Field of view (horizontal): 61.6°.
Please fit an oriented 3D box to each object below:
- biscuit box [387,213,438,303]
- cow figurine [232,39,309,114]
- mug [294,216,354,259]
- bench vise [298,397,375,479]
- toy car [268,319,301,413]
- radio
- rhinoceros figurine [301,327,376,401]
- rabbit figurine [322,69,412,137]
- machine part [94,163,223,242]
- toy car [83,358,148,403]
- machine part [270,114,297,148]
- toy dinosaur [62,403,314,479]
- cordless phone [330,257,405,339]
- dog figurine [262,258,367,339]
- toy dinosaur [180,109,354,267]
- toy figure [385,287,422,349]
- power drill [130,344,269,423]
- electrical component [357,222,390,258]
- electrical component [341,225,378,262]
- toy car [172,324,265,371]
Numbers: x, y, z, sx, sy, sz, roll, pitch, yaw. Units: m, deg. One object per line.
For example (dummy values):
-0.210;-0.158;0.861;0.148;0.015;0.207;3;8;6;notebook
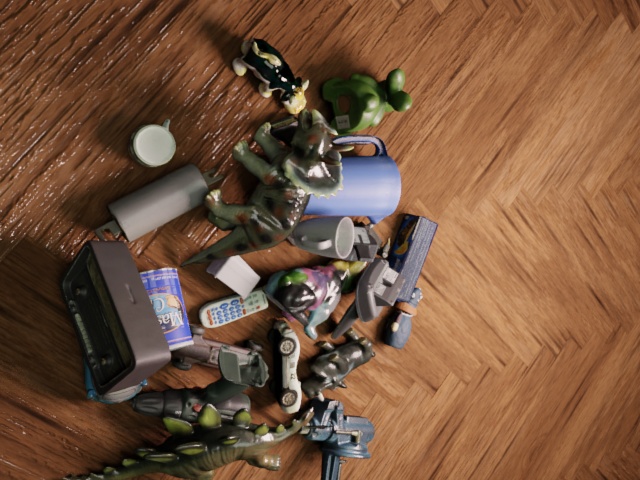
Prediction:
0.203;0.042;1.254;0.062;0.059;0.202;22;88;-31;biscuit box
-0.077;-0.308;1.016;0.167;0.098;0.068;36;75;-29;cow figurine
-0.002;-0.003;1.047;0.109;0.107;0.080;-37;125;-52;mug
0.030;0.480;1.199;0.223;0.129;0.240;24;68;-48;bench vise
-0.073;0.267;1.140;0.056;0.074;0.201;-6;102;-24;toy car
-0.339;0.125;0.876;0.131;0.230;0.073;-41;156;29;radio
0.037;0.281;1.209;0.190;0.073;0.111;-31;123;-22;rhinoceros figurine
0.113;-0.298;1.105;0.170;0.159;0.121;-27;102;-38;rabbit figurine
-0.286;-0.068;0.960;0.243;0.079;0.079;-31;113;-19;machine part
-0.363;0.225;0.960;0.109;0.103;0.161;-6;104;-29;toy car
-0.045;-0.197;1.039;0.084;0.139;0.039;-24;141;-26;machine part
-0.236;0.402;1.026;0.472;0.105;0.198;-21;132;-1;toy dinosaur
0.095;0.139;1.192;0.089;0.184;0.146;37;37;2;cordless phone
0.003;0.080;1.122;0.219;0.109;0.191;-49;138;-17;dog figurine
-0.091;-0.065;0.966;0.192;0.131;0.404;35;114;6;toy dinosaur
0.198;0.182;1.280;0.058;0.064;0.154;20;84;7;toy figure
-0.212;0.286;1.020;0.232;0.086;0.207;22;122;-34;power drill
0.111;0.002;1.205;0.078;0.045;0.102;-40;116;-18;electrical component
0.080;0.017;1.109;0.075;0.119;0.047;2;129;-16;electrical component
-0.199;0.232;1.079;0.202;0.053;0.089;23;85;-29;toy car
